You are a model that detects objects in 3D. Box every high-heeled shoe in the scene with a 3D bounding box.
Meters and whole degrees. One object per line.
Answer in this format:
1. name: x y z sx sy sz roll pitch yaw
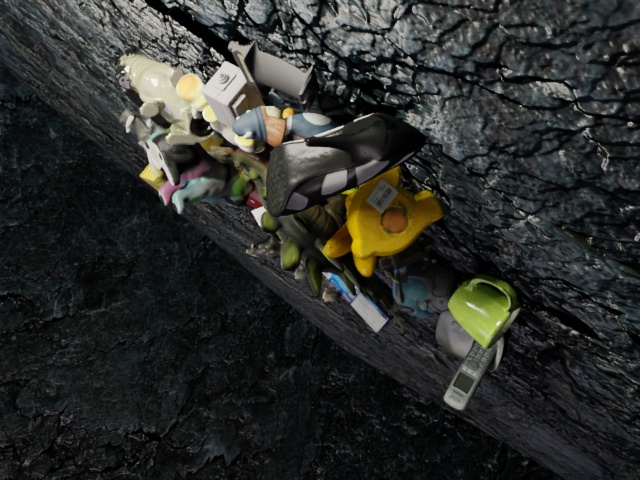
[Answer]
1. high-heeled shoe: 0.020 -0.087 0.682 0.145 0.086 0.249 -5 168 -21

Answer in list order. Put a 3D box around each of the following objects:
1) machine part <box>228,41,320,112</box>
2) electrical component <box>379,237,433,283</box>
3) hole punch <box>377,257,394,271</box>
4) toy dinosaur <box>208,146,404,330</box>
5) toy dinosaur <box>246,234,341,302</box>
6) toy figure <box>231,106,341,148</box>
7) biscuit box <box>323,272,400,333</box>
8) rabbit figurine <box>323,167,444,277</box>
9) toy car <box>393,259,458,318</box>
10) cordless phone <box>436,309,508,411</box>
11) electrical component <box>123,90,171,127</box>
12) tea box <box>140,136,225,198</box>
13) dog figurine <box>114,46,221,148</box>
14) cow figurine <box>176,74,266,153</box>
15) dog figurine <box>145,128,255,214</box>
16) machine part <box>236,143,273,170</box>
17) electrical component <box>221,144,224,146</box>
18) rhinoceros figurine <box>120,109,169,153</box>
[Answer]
1. machine part: -0.058 -0.210 0.693 0.139 0.039 0.084 30 158 33
2. electrical component: 0.137 0.022 0.898 0.078 0.102 0.045 58 175 31
3. hole punch: 0.091 0.055 1.154 0.116 0.092 0.142 42 170 -8
4. toy dinosaur: -0.002 -0.003 0.901 0.471 0.105 0.199 37 -149 -33
5. toy dinosaur: 0.019 0.072 1.362 0.405 0.131 0.192 28 167 8
6. toy figure: -0.039 -0.145 0.714 0.154 0.057 0.064 11 178 -18
7. biscuit box: 0.074 0.085 1.064 0.203 0.063 0.059 48 136 17
8. rabbit figurine: 0.083 -0.028 0.781 0.122 0.162 0.173 26 -172 -12
9. toy car: 0.196 0.089 0.969 0.103 0.109 0.161 -1 157 29
10. cordless phone: 0.280 0.236 1.080 0.147 0.184 0.088 26 168 37
11. electrical component: -0.334 -0.285 1.114 0.134 0.058 0.115 43 168 -26
12. tea box: -0.293 -0.175 1.143 0.068 0.169 0.098 45 164 -33
13. dog figurine: -0.278 -0.265 0.991 0.191 0.121 0.172 44 173 44
14. cow figurine: -0.160 -0.211 0.903 0.167 0.068 0.098 37 174 2
15. dog figurine: -0.219 -0.145 1.079 0.109 0.219 0.191 16 123 50
16. machine part: -0.081 -0.125 1.021 0.179 0.056 0.179 35 168 9
17. electrical component: -0.212 -0.190 1.212 0.094 0.021 0.063 31 167 19
18. rhinoceros figurine: -0.356 -0.239 1.217 0.190 0.112 0.073 32 172 -20
